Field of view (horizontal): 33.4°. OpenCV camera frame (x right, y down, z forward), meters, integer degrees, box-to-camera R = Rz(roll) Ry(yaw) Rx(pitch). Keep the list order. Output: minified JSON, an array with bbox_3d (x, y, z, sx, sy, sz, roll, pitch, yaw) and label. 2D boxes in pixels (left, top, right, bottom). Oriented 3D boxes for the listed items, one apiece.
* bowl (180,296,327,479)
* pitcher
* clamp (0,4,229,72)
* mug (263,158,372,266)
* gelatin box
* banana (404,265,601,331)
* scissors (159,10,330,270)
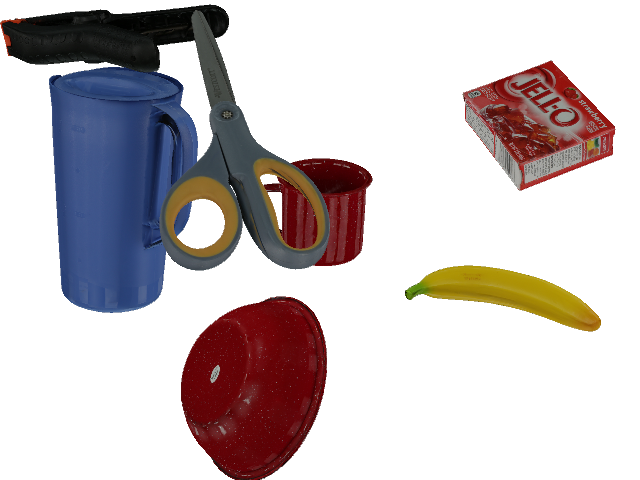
[{"bbox_3d":[-0.068,0.117,0.893,0.055,0.162,0.162,24,-15,-37],"label":"bowl"},{"bbox_3d":[-0.206,-0.049,1.103,0.145,0.243,0.149,1,22,-10],"label":"pitcher"},{"bbox_3d":[-0.156,-0.154,0.796,0.172,0.039,0.120,11,22,29],"label":"clamp"},{"bbox_3d":[-0.009,-0.027,1.057,0.117,0.081,0.093,2,26,1],"label":"mug"},{"bbox_3d":[0.152,-0.083,0.750,0.073,0.030,0.089,-21,47,-8],"label":"gelatin box"},{"bbox_3d":[0.190,0.058,1.105,0.198,0.037,0.069,7,40,12],"label":"banana"},{"bbox_3d":[-0.066,-0.055,0.589,0.096,0.202,0.016,-22,-34,-21],"label":"scissors"}]
